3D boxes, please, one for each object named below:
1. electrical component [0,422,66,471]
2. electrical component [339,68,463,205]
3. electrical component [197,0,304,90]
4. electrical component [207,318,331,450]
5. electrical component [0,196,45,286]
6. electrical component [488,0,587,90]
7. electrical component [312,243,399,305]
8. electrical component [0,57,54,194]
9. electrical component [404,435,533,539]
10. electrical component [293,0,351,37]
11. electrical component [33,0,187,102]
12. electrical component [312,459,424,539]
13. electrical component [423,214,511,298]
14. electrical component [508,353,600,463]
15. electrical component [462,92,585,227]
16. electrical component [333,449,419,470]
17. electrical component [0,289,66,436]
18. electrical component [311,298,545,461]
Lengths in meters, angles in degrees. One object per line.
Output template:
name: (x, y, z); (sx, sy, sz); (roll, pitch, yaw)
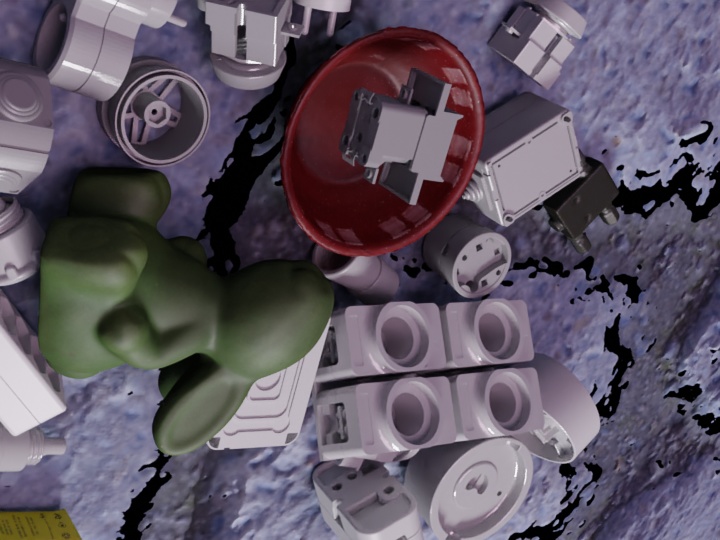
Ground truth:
electrical component: (-0.225, 0.116, 0.710); (0.061, 0.035, 0.035); (8, 109, -39)
electrical component: (0.024, -0.088, 0.690); (0.064, 0.042, 0.081); (5, 110, -34)
electrical component: (-0.068, -0.145, 0.663); (0.066, 0.048, 0.055); (13, 135, 5)
electrical component: (-0.077, 0.064, 0.766); (0.078, 0.057, 0.113); (3, 112, -35)
electrical component: (-0.214, -0.025, 0.638); (0.048, 0.048, 0.062); (-31, 121, -16)
electrical component: (0.133, -0.172, 0.791); (0.066, 0.048, 0.055); (28, 105, -40)
electrical component: (0.000, 0.000, 0.795); (0.044, 0.044, 0.065); (-50, 135, -2)
electrical component: (-0.207, -0.081, 0.590); (0.051, 0.080, 0.080); (6, 110, -42)
electrical component: (0.089, 0.177, 0.934); (0.108, 0.060, 0.108); (-15, 121, -27)
electrical component: (-0.021, -0.187, 0.680); (0.077, 0.044, 0.079); (-4, 116, -32)
electrical component: (-0.128, -0.162, 0.617); (0.074, 0.052, 0.138); (14, 105, -38)
electrical component: (0.007, 0.196, 0.867); (0.054, 0.095, 0.059); (-26, 125, -20)
electrical component: (0.082, -0.013, 0.838); (0.055, 0.047, 0.055); (-15, 122, -27)
electrical component: (0.155, 0.122, 0.928); (0.064, 0.099, 0.099); (-35, 128, -22)
electrical component: (0.110, -0.083, 0.811); (0.096, 0.061, 0.061); (-33, 128, -15)
electrical component: (0.016, 0.122, 0.859); (0.057, 0.058, 0.078); (17, 104, -35)
electrical component: (-0.238, 0.064, 0.667); (0.076, 0.047, 0.083); (-27, 127, -2)
electrical component: (0.055, 0.080, 0.818); (0.186, 0.060, 0.105); (-1, 79, -39)
